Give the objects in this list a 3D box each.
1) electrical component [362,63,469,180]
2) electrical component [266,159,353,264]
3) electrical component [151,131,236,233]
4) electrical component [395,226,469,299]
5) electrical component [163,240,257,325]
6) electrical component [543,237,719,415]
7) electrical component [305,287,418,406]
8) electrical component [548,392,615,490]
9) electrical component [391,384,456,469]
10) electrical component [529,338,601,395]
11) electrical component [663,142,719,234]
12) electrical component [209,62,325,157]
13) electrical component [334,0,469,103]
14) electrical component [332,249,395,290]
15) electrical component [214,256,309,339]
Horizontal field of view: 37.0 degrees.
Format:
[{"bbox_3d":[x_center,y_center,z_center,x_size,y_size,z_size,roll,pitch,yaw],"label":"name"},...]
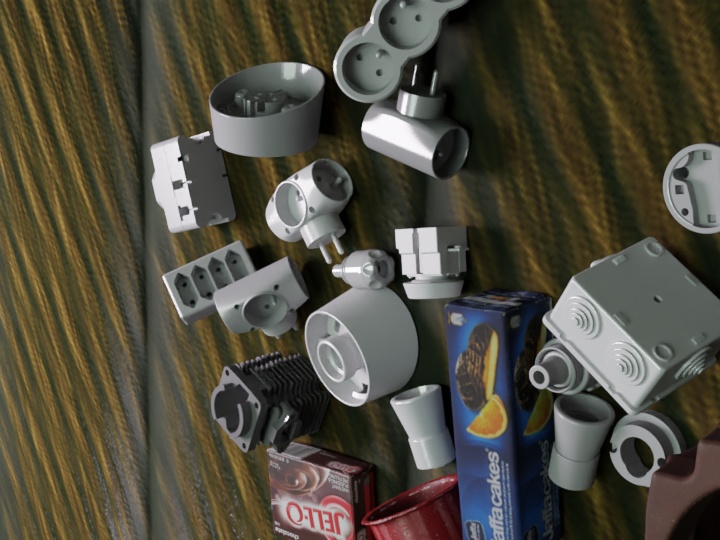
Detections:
[{"bbox_3d":[0.046,-0.120,0.837,0.077,0.043,0.079,29,120,38],"label":"electrical component"},{"bbox_3d":[-0.038,-0.045,0.943,0.077,0.044,0.079,-37,74,45],"label":"electrical component"},{"bbox_3d":[-0.167,-0.086,1.059,0.056,0.050,0.089,-8,96,47],"label":"electrical component"},{"bbox_3d":[0.058,-0.006,0.856,0.066,0.048,0.055,-1,93,45],"label":"electrical component"},{"bbox_3d":[-0.141,0.016,1.051,0.075,0.083,0.047,93,152,-77],"label":"electrical component"},{"bbox_3d":[0.184,0.033,0.700,0.099,0.100,0.048,49,144,25],"label":"electrical component"},{"bbox_3d":[0.000,0.067,0.939,0.099,0.064,0.099,34,137,39],"label":"electrical component"},{"bbox_3d":[0.160,0.129,0.792,0.044,0.044,0.065,28,124,38],"label":"electrical component"},{"bbox_3d":[0.056,0.133,0.900,0.044,0.044,0.065,-13,96,47],"label":"electrical component"},{"bbox_3d":[0.147,0.069,0.772,0.048,0.062,0.048,15,112,43],"label":"electrical component"},{"bbox_3d":[0.225,-0.054,0.669,0.055,0.047,0.055,15,111,43],"label":"electrical component"},{"bbox_3d":[-0.080,-0.137,0.926,0.099,0.099,0.064,25,124,39],"label":"electrical component"},{"bbox_3d":[0.036,-0.192,0.812,0.052,0.073,0.138,37,110,-10],"label":"electrical component"},{"bbox_3d":[0.000,0.000,0.924,0.061,0.035,0.035,-2,100,49],"label":"electrical component"},{"bbox_3d":[-0.083,0.035,0.999,0.079,0.077,0.044,60,-173,-40],"label":"electrical component"}]
